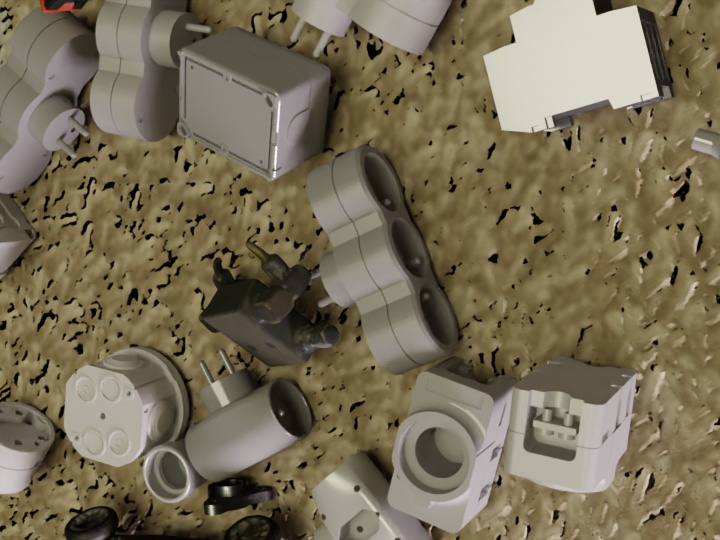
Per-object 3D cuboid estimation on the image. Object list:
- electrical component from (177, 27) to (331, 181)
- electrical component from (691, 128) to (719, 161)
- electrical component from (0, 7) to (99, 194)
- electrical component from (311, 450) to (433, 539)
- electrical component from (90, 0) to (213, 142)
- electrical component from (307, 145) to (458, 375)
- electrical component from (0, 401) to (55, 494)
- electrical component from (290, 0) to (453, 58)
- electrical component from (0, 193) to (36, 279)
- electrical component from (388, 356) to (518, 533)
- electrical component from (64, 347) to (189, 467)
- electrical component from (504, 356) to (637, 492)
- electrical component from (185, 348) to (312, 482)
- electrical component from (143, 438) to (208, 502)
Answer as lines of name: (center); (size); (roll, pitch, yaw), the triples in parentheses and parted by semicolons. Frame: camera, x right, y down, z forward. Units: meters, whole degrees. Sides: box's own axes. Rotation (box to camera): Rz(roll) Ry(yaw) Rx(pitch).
electrical component: (-0.070, -0.109, 0.676); (0.096, 0.061, 0.061); (28, 132, 25)
electrical component: (0.206, -0.061, 0.567); (0.061, 0.035, 0.035); (22, 106, 24)
electrical component: (-0.221, -0.109, 0.759); (0.074, 0.052, 0.138); (41, 112, 15)
electrical component: (-0.003, 0.170, 0.696); (0.079, 0.043, 0.077); (-44, 78, 25)
electrical component: (-0.129, -0.153, 0.708); (0.074, 0.052, 0.138); (14, 103, 24)
electrical component: (0.000, 0.000, 0.666); (0.074, 0.052, 0.138); (-24, 86, 27)
electrical component: (-0.266, 0.135, 0.814); (0.055, 0.055, 0.047); (38, 115, 17)
electrical component: (-0.017, -0.166, 0.651); (0.138, 0.052, 0.073); (37, 111, 18)
electrical component: (-0.304, -0.029, 0.778); (0.057, 0.113, 0.078); (-42, 78, 22)
electrical component: (0.055, 0.105, 0.651); (0.050, 0.056, 0.089); (19, 105, 23)
electrical component: (-0.166, 0.097, 0.761); (0.080, 0.051, 0.080); (4, 99, 26)
electrical component: (0.118, 0.087, 0.599); (0.050, 0.089, 0.055); (10, 101, 25)
electrical component: (-0.083, 0.092, 0.723); (0.077, 0.044, 0.079); (-31, 83, 26)
electrical component: (-0.122, 0.135, 0.747); (0.040, 0.046, 0.040); (4, 99, 26)
